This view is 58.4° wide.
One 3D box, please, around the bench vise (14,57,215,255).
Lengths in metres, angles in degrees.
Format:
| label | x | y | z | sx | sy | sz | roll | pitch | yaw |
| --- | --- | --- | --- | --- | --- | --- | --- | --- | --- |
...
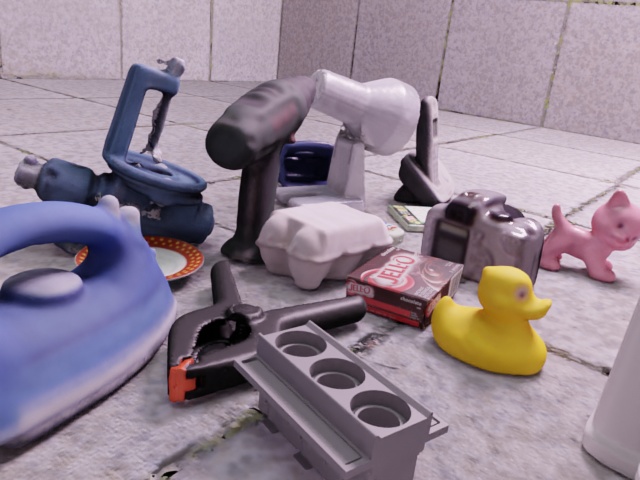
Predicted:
| label | x | y | z | sx | sy | sz | roll | pitch | yaw |
| --- | --- | --- | --- | --- | --- | --- | --- | --- | --- |
| bench vise | -0.216 | -0.092 | 0.632 | 0.208 | 0.220 | 0.121 | -9 | 24 | -37 |

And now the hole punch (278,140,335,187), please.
| label | x | y | z | sx | sy | sz | roll | pitch | yaw |
| --- | --- | --- | --- | --- | --- | --- | --- | --- | --- |
| hole punch | -0.028 | -0.140 | 1.024 | 0.109 | 0.091 | 0.101 | 0 | 20 | -17 |

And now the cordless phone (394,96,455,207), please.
| label | x | y | z | sx | sy | sz | roll | pitch | yaw |
| --- | --- | --- | --- | --- | --- | --- | --- | --- | --- |
| cordless phone | 0.197 | -0.158 | 1.004 | 0.094 | 0.185 | 0.148 | 13 | 20 | 18 |

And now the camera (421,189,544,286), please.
| label | x | y | z | sx | sy | sz | roll | pitch | yaw |
| --- | --- | --- | --- | --- | --- | --- | --- | --- | --- |
| camera | 0.222 | -0.011 | 0.721 | 0.137 | 0.101 | 0.142 | -13 | 27 | -43 |

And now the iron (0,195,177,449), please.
| label | x | y | z | sx | sy | sz | roll | pitch | yaw |
| --- | --- | --- | --- | --- | --- | --- | --- | --- | --- |
| iron | -0.190 | 0.032 | 0.406 | 0.118 | 0.141 | 0.259 | 15 | 21 | 23 |

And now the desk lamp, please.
| label | x | y | z | sx | sy | sz | roll | pitch | yaw |
| --- | --- | --- | --- | --- | --- | --- | --- | --- | --- |
| desk lamp | 0.044 | -0.154 | 0.900 | 0.204 | 0.213 | 0.117 | -6 | 22 | -30 |

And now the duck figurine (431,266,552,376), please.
| label | x | y | z | sx | sy | sz | roll | pitch | yaw |
| --- | --- | --- | --- | --- | --- | --- | --- | --- | --- |
| duck figurine | 0.154 | 0.063 | 0.510 | 0.104 | 0.086 | 0.078 | 15 | 21 | 23 |

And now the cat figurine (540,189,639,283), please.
| label | x | y | z | sx | sy | sz | roll | pitch | yaw |
| --- | --- | --- | --- | --- | --- | --- | --- | --- | --- |
| cat figurine | 0.360 | -0.013 | 0.744 | 0.127 | 0.118 | 0.067 | 12 | 20 | 17 |

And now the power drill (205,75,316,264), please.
| label | x | y | z | sx | sy | sz | roll | pitch | yaw |
| --- | --- | --- | --- | --- | --- | --- | --- | --- | --- |
| power drill | -0.063 | -0.087 | 0.683 | 0.075 | 0.208 | 0.230 | 11 | 20 | 14 |

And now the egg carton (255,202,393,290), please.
| label | x | y | z | sx | sy | sz | roll | pitch | yaw |
| --- | --- | --- | --- | --- | --- | --- | --- | --- | --- |
| egg carton | 0.006 | 0.002 | 0.662 | 0.107 | 0.069 | 0.151 | 23 | 25 | 39 |
